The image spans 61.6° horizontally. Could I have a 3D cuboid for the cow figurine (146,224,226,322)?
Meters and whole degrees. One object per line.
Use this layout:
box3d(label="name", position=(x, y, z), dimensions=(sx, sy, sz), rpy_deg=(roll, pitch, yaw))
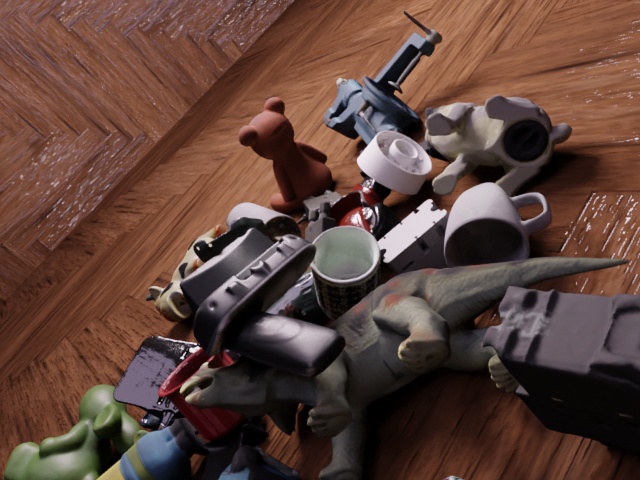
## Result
box3d(label="cow figurine", position=(-0.237, 0.069, 0.986), dimensions=(0.127, 0.085, 0.195), rpy_deg=(-25, 29, 33))

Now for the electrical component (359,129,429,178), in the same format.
box3d(label="electrical component", position=(0.122, -0.136, 0.849), dimensions=(0.119, 0.047, 0.075), rpy_deg=(-29, 31, 28))

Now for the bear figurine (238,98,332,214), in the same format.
box3d(label="bear figurine", position=(-0.071, -0.144, 0.952), dimensions=(0.132, 0.195, 0.120), rpy_deg=(3, 54, 56))

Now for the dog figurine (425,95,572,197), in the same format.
box3d(label="dog figurine", position=(0.217, -0.140, 0.693), dimensions=(0.172, 0.121, 0.190), rpy_deg=(6, 26, 14))

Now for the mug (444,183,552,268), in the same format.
box3d(label="mug", position=(0.184, -0.021, 0.568), dimensions=(0.109, 0.080, 0.107), rpy_deg=(-32, 21, 28))

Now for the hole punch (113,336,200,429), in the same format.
box3d(label="hole punch", position=(-0.209, 0.210, 0.768), dimensions=(0.116, 0.092, 0.142), rpy_deg=(5, 45, 21))

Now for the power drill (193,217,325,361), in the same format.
box3d(label="power drill", position=(-0.108, 0.080, 0.740), dimensions=(0.232, 0.085, 0.207), rpy_deg=(-32, 51, 4))

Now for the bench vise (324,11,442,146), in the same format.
box3d(label="bench vise", position=(0.117, -0.268, 0.944), dimensions=(0.240, 0.129, 0.224), rpy_deg=(-51, 31, 22))

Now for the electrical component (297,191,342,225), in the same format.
box3d(label="electrical component", position=(0.003, -0.044, 0.881), dimensions=(0.078, 0.045, 0.102), rpy_deg=(-18, 26, -15))

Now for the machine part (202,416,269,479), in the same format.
box3d(label="machine part", position=(-0.102, 0.250, 0.600), dimensions=(0.084, 0.039, 0.139), rpy_deg=(-24, 29, 22))

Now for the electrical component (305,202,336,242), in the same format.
box3d(label="electrical component", position=(-0.001, -0.002, 0.723), dimensions=(0.063, 0.021, 0.094), rpy_deg=(146, 128, -59))

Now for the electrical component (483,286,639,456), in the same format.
box3d(label="electrical component", position=(0.187, 0.091, 0.340), dimensions=(0.058, 0.134, 0.115), rpy_deg=(-54, 26, -21))

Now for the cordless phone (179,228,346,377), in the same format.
box3d(label="cordless phone", position=(-0.031, 0.058, 0.512), dimensions=(0.184, 0.088, 0.146), rpy_deg=(8, 39, 45))

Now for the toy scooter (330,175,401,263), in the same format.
box3d(label="toy scooter", position=(0.045, -0.015, 0.747), dimensions=(0.135, 0.075, 0.184), rpy_deg=(-36, 26, 19))

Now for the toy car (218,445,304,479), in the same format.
box3d(label="toy car", position=(-0.071, 0.269, 0.468), dimensions=(0.103, 0.109, 0.162), rpy_deg=(-50, 13, 25))

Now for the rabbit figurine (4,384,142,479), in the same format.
box3d(label="rabbit figurine", position=(-0.335, 0.281, 0.771), dimensions=(0.159, 0.121, 0.170), rpy_deg=(-15, 41, 31))

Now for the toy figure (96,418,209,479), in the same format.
box3d(label="toy figure", position=(-0.219, 0.289, 0.642), dimensions=(0.180, 0.089, 0.082), rpy_deg=(-47, 21, -3))

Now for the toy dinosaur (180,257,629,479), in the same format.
box3d(label="toy dinosaur", position=(0.066, 0.097, 0.526), dimensions=(0.405, 0.131, 0.192), rpy_deg=(-31, 29, 9))

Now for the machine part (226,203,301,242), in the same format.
box3d(label="machine part", position=(-0.102, -0.019, 0.942), dimensions=(0.079, 0.079, 0.243), rpy_deg=(-48, 29, -11))
